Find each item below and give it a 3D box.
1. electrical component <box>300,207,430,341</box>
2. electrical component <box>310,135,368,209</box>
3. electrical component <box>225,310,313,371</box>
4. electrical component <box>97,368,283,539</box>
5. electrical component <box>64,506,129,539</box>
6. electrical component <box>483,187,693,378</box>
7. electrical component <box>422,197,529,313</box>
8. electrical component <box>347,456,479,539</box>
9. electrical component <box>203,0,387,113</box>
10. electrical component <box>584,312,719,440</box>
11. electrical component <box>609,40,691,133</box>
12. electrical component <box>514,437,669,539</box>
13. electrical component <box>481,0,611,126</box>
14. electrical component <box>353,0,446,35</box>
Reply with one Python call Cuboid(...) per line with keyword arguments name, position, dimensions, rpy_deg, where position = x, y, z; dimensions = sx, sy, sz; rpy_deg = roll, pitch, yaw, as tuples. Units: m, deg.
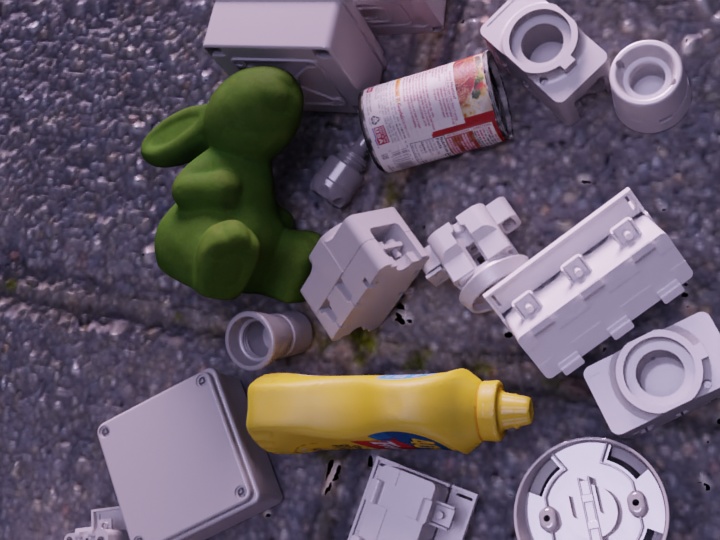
Cuboid(name="electrical component", position=(0.000, 0.000, 0.788), dimensions=(0.055, 0.050, 0.089), rpy_deg=(56, 136, 23))
Cuboid(name="electrical component", position=(-0.010, -0.080, 0.842), dimensions=(0.035, 0.035, 0.061), rpy_deg=(34, 88, 24))
Cuboid(name="electrical component", position=(-0.065, 0.050, 0.812), dimensions=(0.044, 0.065, 0.044), rpy_deg=(2, 94, 29))
Cuboid(name="electrical component", position=(-0.130, 0.147, 0.817), dimensions=(0.109, 0.056, 0.108), rpy_deg=(-28, 69, 12))
Cuboid(name="electrical component", position=(-0.192, 0.220, 0.818), dimensions=(0.042, 0.064, 0.081), rpy_deg=(-11, 72, 17))
Cuboid(name="electrical component", position=(0.158, 0.014, 0.731), dimensions=(0.121, 0.078, 0.063), rpy_deg=(-37, 22, 8))
Cuboid(name="electrical component", position=(0.088, -0.006, 0.774), dimensions=(0.078, 0.058, 0.057), rpy_deg=(-35, 65, 9))
Cuboid(name="electrical component", position=(0.023, 0.198, 0.743), dimensions=(0.079, 0.063, 0.121), rpy_deg=(17, 83, 23))
Cuboid(name="electrical component", position=(-0.049, -0.170, 0.837), dimensions=(0.109, 0.109, 0.056), rpy_deg=(6, 74, 22))
Cuboid(name="electrical component", position=(0.201, 0.071, 0.713), dimensions=(0.089, 0.056, 0.050), rpy_deg=(-28, 68, 12))
Cuboid(name="electrical component", position=(0.206, -0.132, 0.767), dimensions=(0.055, 0.047, 0.055), rpy_deg=(-5, 75, 19))
Cuboid(name="electrical component", position=(0.153, 0.159, 0.703), dimensions=(0.099, 0.064, 0.099), rpy_deg=(-5, 75, 19))
Cuboid(name="electrical component", position=(0.138, -0.160, 0.795), dimensions=(0.050, 0.056, 0.089), rpy_deg=(-44, 66, 5))
Cuboid(name="electrical component", position=(0.008, -0.227, 0.849), dimensions=(0.113, 0.078, 0.057), rpy_deg=(2, 80, 21))
